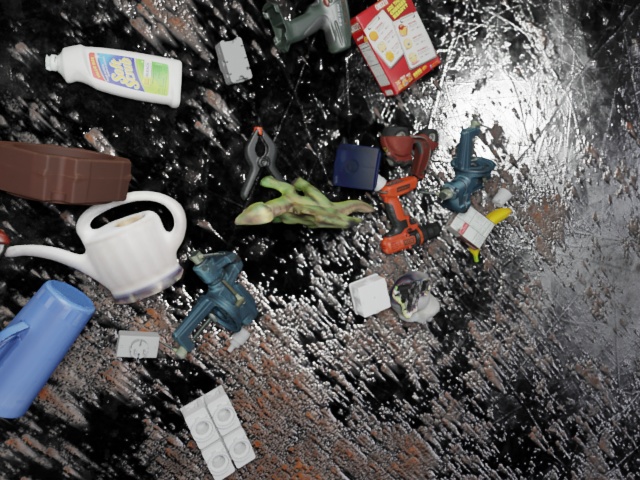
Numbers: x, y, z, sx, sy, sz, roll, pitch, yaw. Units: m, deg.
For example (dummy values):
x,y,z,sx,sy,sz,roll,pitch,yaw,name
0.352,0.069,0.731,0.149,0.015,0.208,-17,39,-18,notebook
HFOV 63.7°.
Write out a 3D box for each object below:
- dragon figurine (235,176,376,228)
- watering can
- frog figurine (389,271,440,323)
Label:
x,y,z,sx,sy,sz,roll,pitch,yaw,name
0.004,-0.058,1.153,0.411,0.246,0.120,0,108,-26,dragon figurine
-0.431,0.033,1.059,0.348,0.105,0.221,-22,108,-6,watering can
0.262,0.158,1.404,0.158,0.123,0.138,33,71,-61,frog figurine
